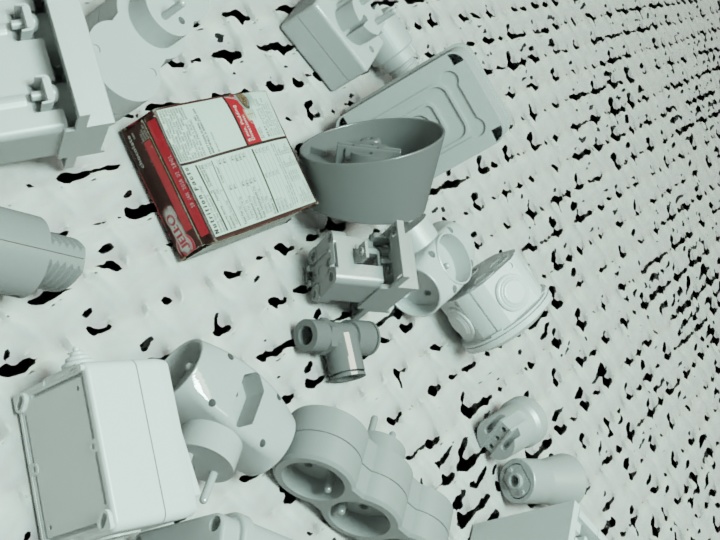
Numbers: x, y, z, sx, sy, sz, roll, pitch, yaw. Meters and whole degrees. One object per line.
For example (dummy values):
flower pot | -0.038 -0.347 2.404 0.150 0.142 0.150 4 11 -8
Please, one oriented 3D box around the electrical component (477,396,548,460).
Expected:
electrical component | 0.118 0.124 0.836 0.046 0.040 0.040 -19 86 -48

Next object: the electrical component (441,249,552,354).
electrical component | 0.105 0.025 0.842 0.051 0.080 0.080 54 38 -8

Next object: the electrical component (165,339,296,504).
electrical component | -0.082 0.092 0.603 0.077 0.043 0.079 44 42 -27

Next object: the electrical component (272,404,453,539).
electrical component | 0.008 0.128 0.687 0.138 0.052 0.073 44 41 -26

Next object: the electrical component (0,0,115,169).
electrical component | -0.181 -0.121 0.576 0.063 0.079 0.121 -14 81 -24

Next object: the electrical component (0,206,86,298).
electrical component | -0.176 -0.009 0.542 0.081 0.043 0.043 16 59 -46

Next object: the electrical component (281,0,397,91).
electrical component | -0.007 -0.188 0.823 0.065 0.077 0.047 49 39 -21

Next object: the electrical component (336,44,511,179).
electrical component | 0.049 -0.111 0.814 0.078 0.113 0.057 59 18 -9

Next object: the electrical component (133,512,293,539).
electrical component | -0.077 0.183 0.530 0.057 0.078 0.113 35 46 -39

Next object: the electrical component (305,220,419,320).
electrical component | 0.000 0.000 0.735 0.064 0.081 0.042 6 64 -25

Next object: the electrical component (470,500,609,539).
electrical component | 0.114 0.241 0.723 0.061 0.089 0.150 47 40 -23

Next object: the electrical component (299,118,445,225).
electrical component | 0.006 -0.073 0.752 0.099 0.099 0.064 -31 134 -53

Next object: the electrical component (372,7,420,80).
electrical component | 0.027 -0.181 0.891 0.078 0.040 0.040 52 39 -17

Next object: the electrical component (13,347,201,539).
electrical component | -0.126 0.085 0.537 0.061 0.062 0.096 2 69 -51

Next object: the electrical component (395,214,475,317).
electrical component | 0.046 -0.016 0.820 0.079 0.044 0.077 56 38 -13

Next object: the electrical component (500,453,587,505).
electrical component | 0.141 0.165 0.840 0.065 0.044 0.044 11 63 -43

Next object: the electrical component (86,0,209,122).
electrical component | -0.127 -0.151 0.656 0.052 0.074 0.138 45 41 -25
